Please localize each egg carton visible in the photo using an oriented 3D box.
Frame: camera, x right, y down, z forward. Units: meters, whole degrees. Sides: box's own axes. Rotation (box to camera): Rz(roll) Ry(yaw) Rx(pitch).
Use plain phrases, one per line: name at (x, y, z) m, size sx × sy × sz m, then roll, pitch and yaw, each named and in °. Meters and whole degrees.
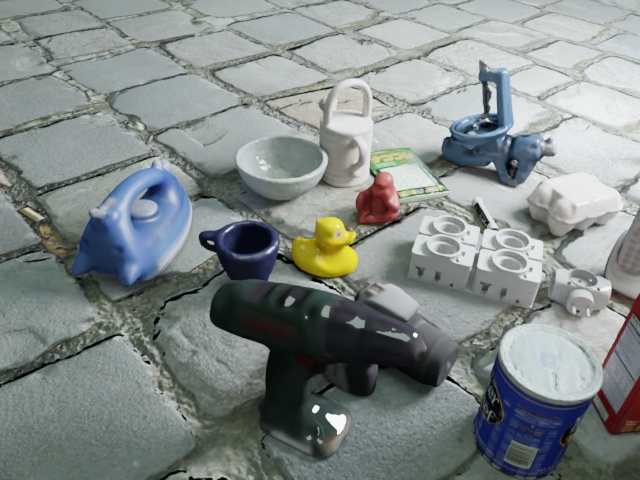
egg carton at (0.445, -0.065, 1.004) m, size 0.150 × 0.069 × 0.107 m, roll -14°, pitch 41°, yaw -21°

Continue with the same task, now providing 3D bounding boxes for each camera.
camera at (0.093, 0.126, 0.709) m, size 0.136 × 0.101 × 0.143 m, roll 28°, pitch 44°, yaw 29°

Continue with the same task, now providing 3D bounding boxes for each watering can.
watering can at (0.043, -0.208, 1.061) m, size 0.101 × 0.194 × 0.172 m, roll -30°, pitch 48°, yaw -35°

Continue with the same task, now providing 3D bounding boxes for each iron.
iron at (-0.271, -0.049, 0.878) m, size 0.118 × 0.141 × 0.258 m, roll 11°, pitch 39°, yaw 11°

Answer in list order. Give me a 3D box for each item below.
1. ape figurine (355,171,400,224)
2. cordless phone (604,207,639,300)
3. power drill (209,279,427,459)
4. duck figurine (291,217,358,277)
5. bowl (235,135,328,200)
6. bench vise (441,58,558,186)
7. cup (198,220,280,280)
ape figurine at (0.103, -0.075, 0.977) m, size 0.077 × 0.092 × 0.076 m, roll 30°, pitch 45°, yaw 31°
cordless phone at (0.507, 0.009, 0.817) m, size 0.147 × 0.185 × 0.094 m, roll 23°, pitch 42°, yaw 24°
power drill at (-0.009, 0.133, 0.606) m, size 0.229 × 0.208 × 0.076 m, roll 19°, pitch 40°, yaw 20°
duck figurine at (0.008, 0.003, 0.875) m, size 0.104 × 0.086 × 0.077 m, roll 8°, pitch 38°, yaw 7°
bowl at (-0.070, -0.121, 1.039) m, size 0.167 × 0.075 × 0.167 m, roll 2°, pitch 38°, yaw -1°
bench vise at (0.346, -0.227, 1.085) m, size 0.207 × 0.220 × 0.121 m, roll 9°, pitch 38°, yaw 9°
cup at (-0.116, 0.031, 0.823) m, size 0.117 × 0.095 × 0.092 m, roll 9°, pitch 38°, yaw 8°
